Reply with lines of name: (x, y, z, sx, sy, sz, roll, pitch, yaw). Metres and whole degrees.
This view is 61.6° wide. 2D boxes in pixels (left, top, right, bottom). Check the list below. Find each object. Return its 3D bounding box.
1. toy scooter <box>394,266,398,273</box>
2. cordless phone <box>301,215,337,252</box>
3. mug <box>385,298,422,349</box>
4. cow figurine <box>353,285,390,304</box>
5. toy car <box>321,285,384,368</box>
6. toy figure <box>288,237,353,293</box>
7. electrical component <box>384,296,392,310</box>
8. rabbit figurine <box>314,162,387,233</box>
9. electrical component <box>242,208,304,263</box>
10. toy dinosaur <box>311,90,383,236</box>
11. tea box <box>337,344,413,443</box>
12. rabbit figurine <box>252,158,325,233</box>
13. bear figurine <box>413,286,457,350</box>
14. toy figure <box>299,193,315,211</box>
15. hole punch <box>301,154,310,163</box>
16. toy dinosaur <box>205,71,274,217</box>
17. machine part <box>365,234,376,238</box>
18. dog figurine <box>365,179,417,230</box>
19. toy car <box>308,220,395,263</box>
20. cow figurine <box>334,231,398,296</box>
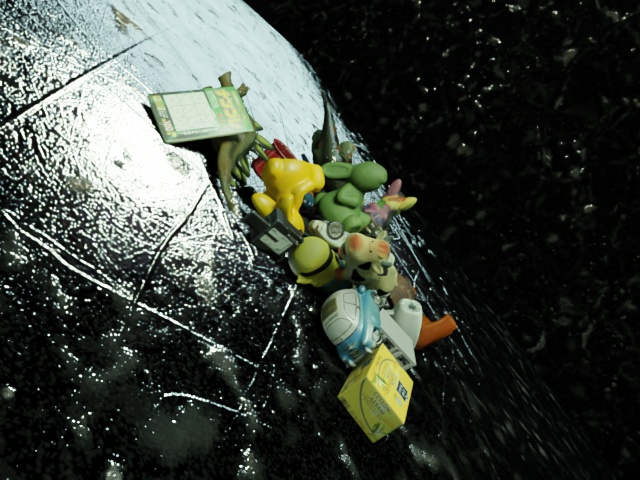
toy scooter: (0.158, 0.076, 1.449, 0.135, 0.075, 0.184, 56, 13, 13)
cordless phone: (-0.003, -0.003, 1.219, 0.184, 0.088, 0.147, 34, 19, -15)
mug: (0.175, 0.179, 1.188, 0.110, 0.107, 0.081, 18, 32, 1)
cow figurine: (0.099, 0.106, 1.217, 0.068, 0.098, 0.167, 8, 24, -15)
toy car: (0.050, 0.147, 0.981, 0.103, 0.109, 0.162, 35, 31, -20)
toy figure: (0.008, 0.052, 1.077, 0.180, 0.089, 0.082, 35, 19, -44)
electrical component: (0.137, 0.146, 1.255, 0.102, 0.045, 0.078, -111, 179, -50)
rabbit figurine: (0.075, -0.112, 1.218, 0.159, 0.170, 0.121, 46, 20, 18)
electrical component: (-0.094, -0.018, 0.998, 0.119, 0.075, 0.048, 38, 21, -27)
toy dinosaur: (0.041, -0.167, 1.383, 0.192, 0.131, 0.404, -84, 154, -63)
tea box: (0.100, 0.256, 0.923, 0.098, 0.068, 0.169, 51, 16, 2)
rabbit figurine: (-0.063, -0.073, 1.082, 0.162, 0.122, 0.173, -2, 93, -76)
bear figurine: (0.238, 0.174, 1.365, 0.196, 0.132, 0.120, 63, -4, 22)
toy figure: (-0.049, -0.101, 1.249, 0.058, 0.064, 0.155, -5, 20, -21)
hole punch: (-0.043, -0.149, 1.385, 0.115, 0.092, 0.142, 47, 13, -26)
toy dinosaur: (-0.186, -0.224, 1.147, 0.198, 0.105, 0.472, 47, 27, -27)
machine part: (0.108, 0.044, 1.328, 0.084, 0.039, 0.139, 41, 63, -16)
dog figurine: (0.169, -0.074, 1.543, 0.108, 0.219, 0.191, 49, 16, 7)
toy car: (0.065, 0.008, 1.127, 0.201, 0.056, 0.073, 23, -4, -20)
cow figurine: (0.096, 0.048, 1.025, 0.194, 0.127, 0.085, 48, 44, -52)
